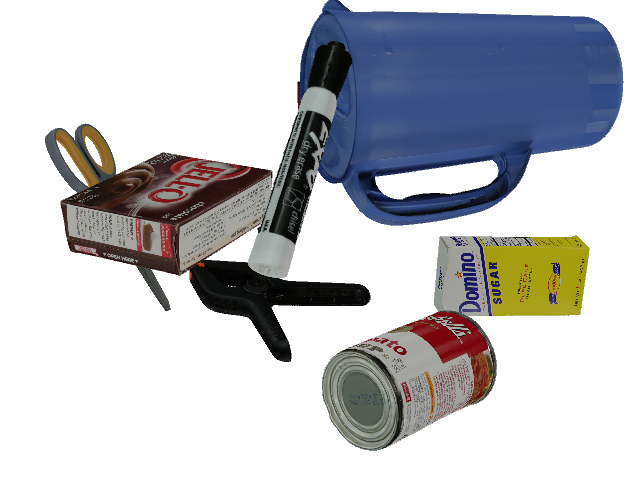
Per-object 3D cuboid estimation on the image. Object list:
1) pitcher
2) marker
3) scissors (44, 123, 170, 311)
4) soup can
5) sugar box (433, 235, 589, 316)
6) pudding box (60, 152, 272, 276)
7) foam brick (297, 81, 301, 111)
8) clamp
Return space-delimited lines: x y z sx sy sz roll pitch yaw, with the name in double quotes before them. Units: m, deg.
"pitcher" 0.114 -0.110 0.850 0.242 0.149 0.145 -6 28 -17
"marker" -0.008 -0.041 0.503 0.020 0.121 0.020 15 -19 5
"scissors" -0.194 -0.032 1.034 0.016 0.201 0.096 -24 26 22
"soup can" 0.058 0.091 0.701 0.069 0.068 0.102 0 11 45
"sugar box" 0.230 0.043 1.290 0.176 0.093 0.048 -2 21 -9
"pudding box" -0.096 -0.020 0.689 0.090 0.039 0.113 10 27 27
"foam brick" 0.020 -0.137 1.099 0.078 0.051 0.053 -3 12 -19
"clamp" -0.071 0.068 1.196 0.210 0.036 0.164 15 29 24
